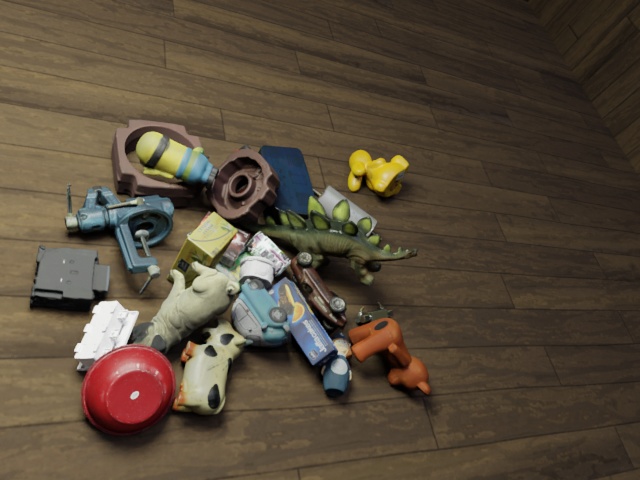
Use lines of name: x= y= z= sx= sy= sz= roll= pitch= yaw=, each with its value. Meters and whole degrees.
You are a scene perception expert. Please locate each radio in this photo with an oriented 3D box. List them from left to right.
radio: x=-0.094 y=-0.141 z=1.415 sx=0.131 sy=0.073 sz=0.230 roll=2 pitch=55 yaw=-29

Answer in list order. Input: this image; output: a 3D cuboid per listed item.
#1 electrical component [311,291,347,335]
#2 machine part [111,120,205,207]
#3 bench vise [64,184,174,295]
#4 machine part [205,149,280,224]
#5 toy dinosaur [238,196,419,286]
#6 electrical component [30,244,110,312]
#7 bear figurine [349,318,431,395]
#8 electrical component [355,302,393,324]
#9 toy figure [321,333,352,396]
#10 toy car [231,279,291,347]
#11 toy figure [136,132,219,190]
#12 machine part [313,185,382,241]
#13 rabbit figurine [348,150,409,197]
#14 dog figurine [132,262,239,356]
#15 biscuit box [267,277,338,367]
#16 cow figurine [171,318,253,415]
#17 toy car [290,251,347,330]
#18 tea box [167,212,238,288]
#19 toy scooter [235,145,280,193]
electrical component: x=0.022 y=0.162 z=1.274 sx=0.075 sy=0.047 sz=0.119 roll=39 pitch=48 yaw=0
machine part: x=-0.378 y=-0.178 z=1.262 sx=0.201 sy=0.087 sz=0.201 roll=1 pitch=57 yaw=-32
bench vise: x=-0.395 y=-0.015 z=1.102 sx=0.223 sy=0.128 sz=0.241 roll=-2 pitch=48 yaw=-39
machine part: x=-0.180 y=-0.123 z=1.256 sx=0.056 sy=0.179 sz=0.179 roll=39 pitch=28 yaw=-59
toy dinosaur: x=-0.003 y=-0.004 z=1.280 sx=0.472 sy=0.198 sz=0.105 roll=4 pitch=33 yaw=12
electrical component: x=-0.477 y=0.074 z=1.033 sx=0.134 sy=0.058 sz=0.115 roll=7 pitch=56 yaw=-26
bear figurine: x=0.166 y=0.281 z=1.244 sx=0.195 sy=0.132 sz=0.120 roll=62 pitch=5 yaw=-17
electrical component: x=0.139 y=0.196 z=1.324 sx=0.102 sy=0.045 sz=0.078 roll=-12 pitch=92 yaw=-34
toy figure: x=0.042 y=0.270 z=1.199 sx=0.064 sy=0.058 sz=0.154 roll=34 pitch=43 yaw=-25
toy car: x=-0.136 y=0.167 z=1.141 sx=0.103 sy=0.109 sz=0.162 roll=-31 pitch=66 yaw=-24
toy figure: x=-0.311 y=-0.176 z=1.180 sx=0.180 sy=0.089 sz=0.082 roll=23 pitch=43 yaw=-11
machine part: x=0.068 y=-0.070 z=1.453 sx=0.243 sy=0.079 sz=0.079 roll=37 pitch=46 yaw=-2
rabbit figurine: x=0.150 y=-0.199 z=1.597 sx=0.162 sy=0.121 sz=0.173 roll=-32 pitch=63 yaw=-33
dog figurine: x=-0.257 y=0.152 z=1.034 sx=0.121 sy=0.172 sz=0.190 roll=50 pitch=39 yaw=-28
biscuit box: x=-0.040 y=0.181 z=1.184 sx=0.063 sy=0.059 sz=0.203 roll=-37 pitch=68 yaw=1
cow figurine: x=-0.207 y=0.243 z=1.050 sx=0.127 sy=0.085 sz=0.195 roll=20 pitch=52 yaw=-20
toy car: x=-0.007 y=0.116 z=1.203 sx=0.053 sy=0.089 sz=0.202 roll=-18 pitch=58 yaw=-29
tea box: x=-0.248 y=0.032 z=1.125 sx=0.068 sy=0.169 sz=0.098 roll=37 pitch=45 yaw=-2
toy scooter: x=-0.189 y=-0.146 z=1.344 sx=0.184 sy=0.135 sz=0.075 roll=52 pitch=10 yaw=34
